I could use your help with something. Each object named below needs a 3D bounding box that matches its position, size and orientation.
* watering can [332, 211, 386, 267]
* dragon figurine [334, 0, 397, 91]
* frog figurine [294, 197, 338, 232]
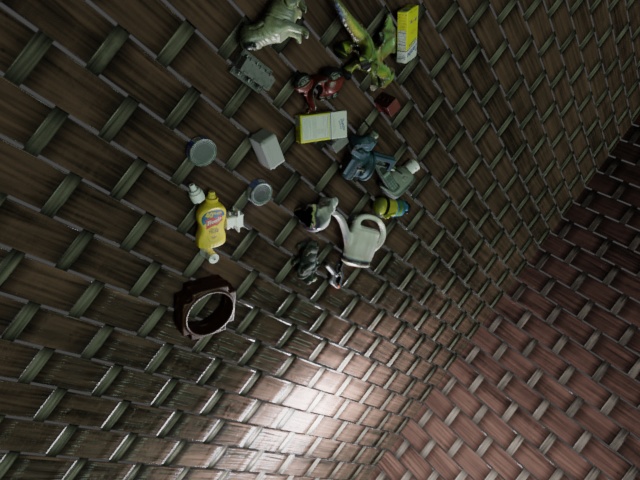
[{"bbox_3d":[0.142,-0.003,2.074,0.346,0.105,0.224,11,96,-44],"label":"watering can"},{"bbox_3d":[0.171,-0.659,1.711,0.247,0.123,0.401,-53,143,-27],"label":"dragon figurine"},{"bbox_3d":[0.006,-0.096,1.900,0.160,0.124,0.135,-14,159,-45],"label":"frog figurine"}]
